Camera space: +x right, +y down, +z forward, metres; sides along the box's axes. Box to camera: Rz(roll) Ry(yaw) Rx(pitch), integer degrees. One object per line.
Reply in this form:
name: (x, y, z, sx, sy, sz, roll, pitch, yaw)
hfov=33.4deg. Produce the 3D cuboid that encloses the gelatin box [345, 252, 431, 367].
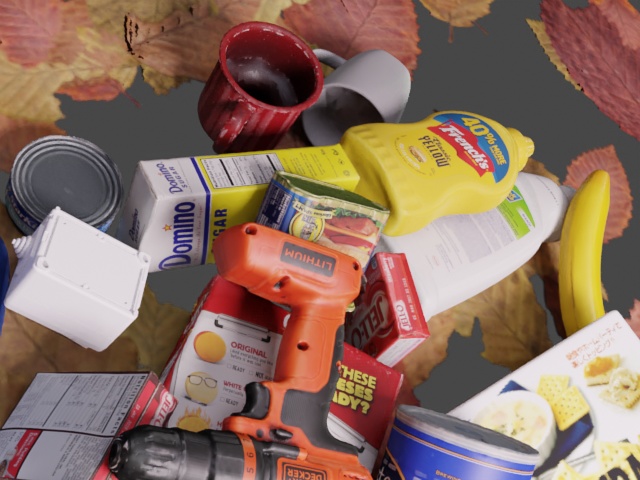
gelatin box: (0.046, 0.061, 0.845, 0.030, 0.089, 0.073, 0, 62, -26)

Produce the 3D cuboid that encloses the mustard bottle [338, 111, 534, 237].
mustard bottle: (0.110, -0.064, 0.902, 0.191, 0.058, 0.096, -14, 59, -35)

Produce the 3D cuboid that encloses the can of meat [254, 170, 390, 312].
can of meat: (-0.005, 0.001, 0.805, 0.101, 0.084, 0.058, 13, 15, -39)

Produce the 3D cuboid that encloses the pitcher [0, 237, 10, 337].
pitcher: (-0.281, 0.060, 0.666, 0.149, 0.145, 0.243, 4, 63, -11)

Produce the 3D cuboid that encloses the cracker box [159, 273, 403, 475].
cracker box: (-0.050, 0.155, 0.752, 0.164, 0.072, 0.213, 30, 51, -9)

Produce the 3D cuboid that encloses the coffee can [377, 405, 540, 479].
coffee can: (0.081, 0.197, 0.734, 0.102, 0.103, 0.140, 18, 89, -17)

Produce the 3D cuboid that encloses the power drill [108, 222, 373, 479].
power drill: (-0.041, 0.088, 0.692, 0.184, 0.057, 0.187, 20, 63, -31)

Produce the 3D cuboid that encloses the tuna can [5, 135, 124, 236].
tuna can: (-0.196, -0.036, 0.816, 0.086, 0.034, 0.086, 13, 56, -20)

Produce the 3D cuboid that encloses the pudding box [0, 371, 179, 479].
pudding box: (-0.158, 0.129, 0.688, 0.039, 0.114, 0.090, 60, 42, -35)

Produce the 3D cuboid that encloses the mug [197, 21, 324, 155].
mug: (-0.059, -0.116, 0.903, 0.093, 0.082, 0.117, 30, 52, -8)

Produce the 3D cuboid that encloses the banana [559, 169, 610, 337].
banana: (0.245, 0.034, 0.970, 0.069, 0.037, 0.198, -3, 86, -41)

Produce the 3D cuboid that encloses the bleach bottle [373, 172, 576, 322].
bleach bottle: (0.148, -0.002, 0.953, 0.250, 0.068, 0.102, -18, 70, -36)

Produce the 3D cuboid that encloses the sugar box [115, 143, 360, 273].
sugar box: (-0.064, -0.025, 0.836, 0.175, 0.093, 0.048, -11, 56, -31)
